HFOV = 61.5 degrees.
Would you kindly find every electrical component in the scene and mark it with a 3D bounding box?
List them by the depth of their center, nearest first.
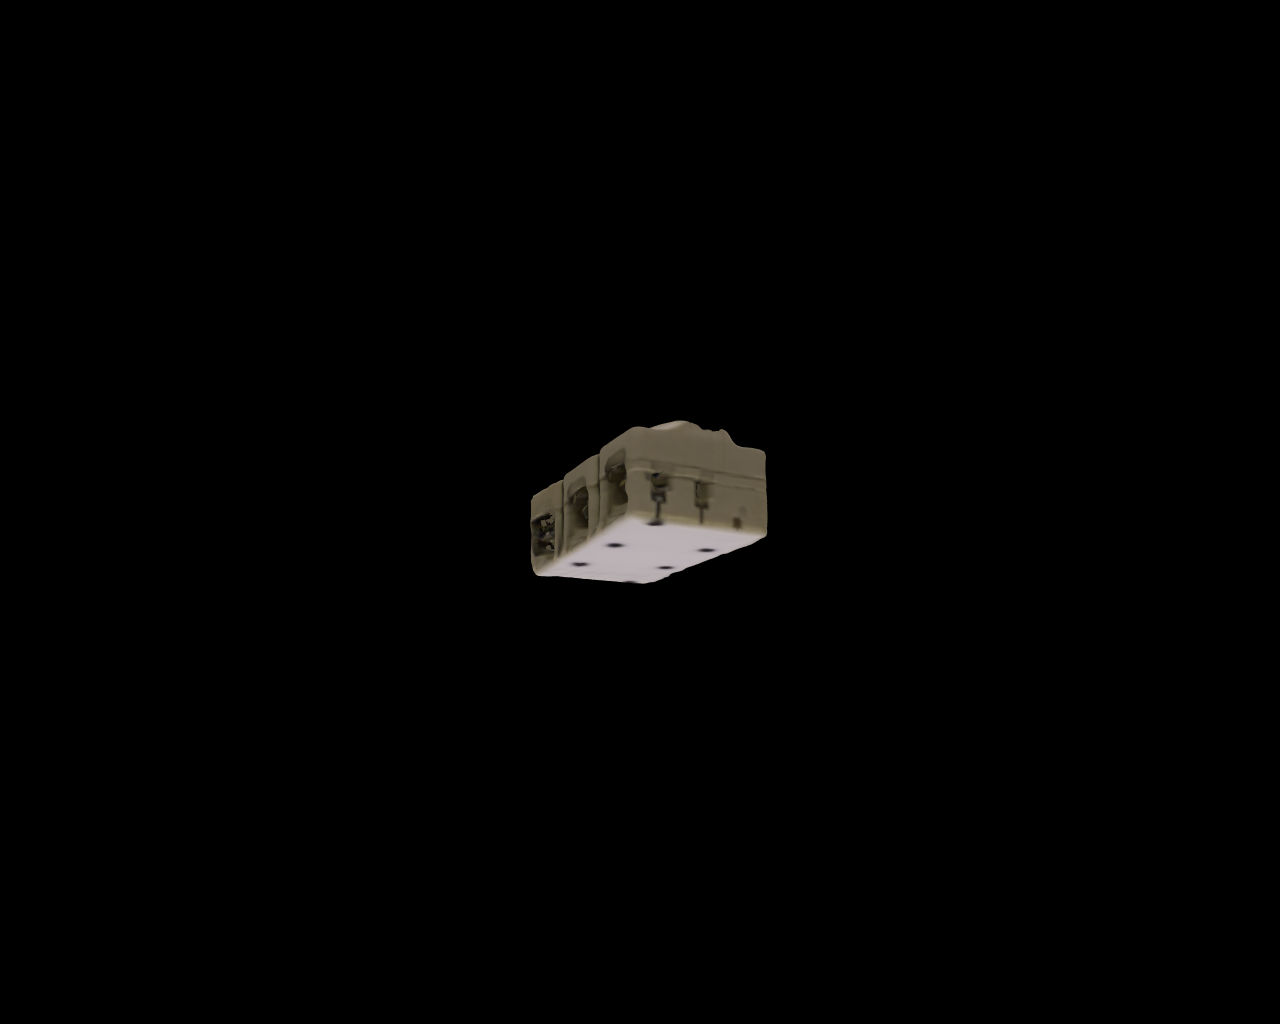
[{"bbox_3d":[0.001,-0.003,0.650,0.089,0.062,0.150,8,-18,-27],"label":"electrical component"}]
